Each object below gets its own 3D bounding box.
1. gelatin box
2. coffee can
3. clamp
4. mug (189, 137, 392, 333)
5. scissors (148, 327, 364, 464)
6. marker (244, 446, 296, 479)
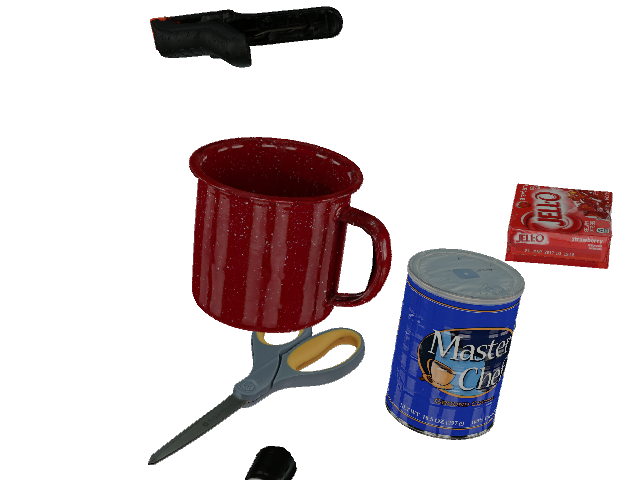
[{"bbox_3d":[0.178,-0.012,0.793,0.073,0.030,0.089,6,25,14],"label":"gelatin box"},{"bbox_3d":[0.118,0.091,0.955,0.103,0.140,0.103,7,22,-3],"label":"coffee can"},{"bbox_3d":[-0.068,-0.170,0.868,0.120,0.039,0.172,-17,24,-37],"label":"clamp"},{"bbox_3d":[-0.016,0.000,0.577,0.117,0.081,0.093,16,26,19],"label":"mug"},{"bbox_3d":[-0.058,0.099,0.788,0.201,0.016,0.096,-19,37,-31],"label":"scissors"},{"bbox_3d":[-0.036,0.119,0.420,0.020,0.020,0.121,0,23,19],"label":"marker"}]
